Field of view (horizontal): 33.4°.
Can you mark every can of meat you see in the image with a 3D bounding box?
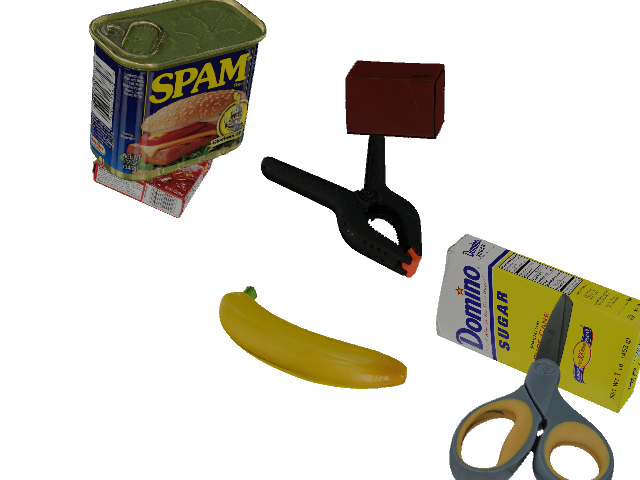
[{"bbox_3d":[-0.087,-0.091,0.637,0.101,0.084,0.057,-22,50,-36],"label":"can of meat"}]

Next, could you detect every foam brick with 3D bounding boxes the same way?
[{"bbox_3d":[0.063,-0.119,0.901,0.078,0.051,0.053,5,26,14],"label":"foam brick"}]

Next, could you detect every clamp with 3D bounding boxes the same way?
[{"bbox_3d":[0.038,-0.041,1.192,0.164,0.210,0.036,-13,-37,-23],"label":"clamp"}]

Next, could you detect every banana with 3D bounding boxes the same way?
[{"bbox_3d":[-0.022,0.076,0.841,0.069,0.037,0.198,-26,35,-34],"label":"banana"}]

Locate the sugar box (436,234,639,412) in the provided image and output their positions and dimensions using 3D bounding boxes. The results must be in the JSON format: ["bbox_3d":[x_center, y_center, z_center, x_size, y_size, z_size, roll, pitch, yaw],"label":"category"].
[{"bbox_3d":[0.187,0.069,0.912,0.176,0.093,0.048,20,33,26],"label":"sugar box"}]

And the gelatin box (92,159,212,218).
[{"bbox_3d":[-0.152,-0.069,0.973,0.089,0.030,0.073,24,46,2],"label":"gelatin box"}]

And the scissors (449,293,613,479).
[{"bbox_3d":[0.147,0.091,0.631,0.096,0.016,0.201,20,35,29],"label":"scissors"}]
